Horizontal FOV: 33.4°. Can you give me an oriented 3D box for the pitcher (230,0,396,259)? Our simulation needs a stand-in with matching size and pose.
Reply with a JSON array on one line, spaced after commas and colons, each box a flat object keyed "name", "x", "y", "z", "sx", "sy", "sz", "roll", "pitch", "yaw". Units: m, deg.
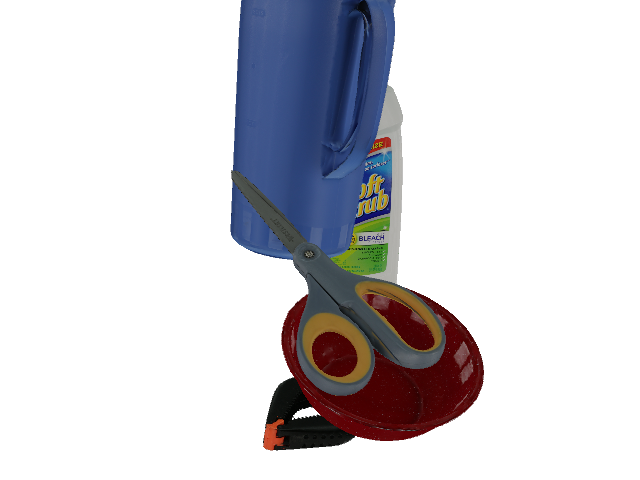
[{"name": "pitcher", "x": -0.008, "y": -0.108, "z": 0.907, "sx": 0.145, "sy": 0.243, "sz": 0.149, "roll": 9, "pitch": 14, "yaw": 11}]

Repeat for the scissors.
[{"name": "scissors", "x": -0.015, "y": 0.026, "z": 0.664, "sx": 0.202, "sy": 0.016, "sz": 0.096, "roll": 33, "pitch": 55, "yaw": 27}]

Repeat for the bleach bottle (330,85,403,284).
[{"name": "bleach bottle", "x": 0.036, "y": -0.067, "z": 1.132, "sx": 0.102, "sy": 0.251, "sz": 0.068, "roll": -2, "pitch": 24, "yaw": -4}]

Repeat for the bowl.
[{"name": "bowl", "x": 0.044, "y": 0.105, "z": 0.845, "sx": 0.162, "sy": 0.055, "sz": 0.162, "roll": 8, "pitch": 38, "yaw": -7}]

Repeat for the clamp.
[{"name": "clamp", "x": 0.028, "y": 0.159, "z": 1.059, "sx": 0.165, "sy": 0.036, "sz": 0.209, "roll": 23, "pitch": 31, "yaw": 27}]
